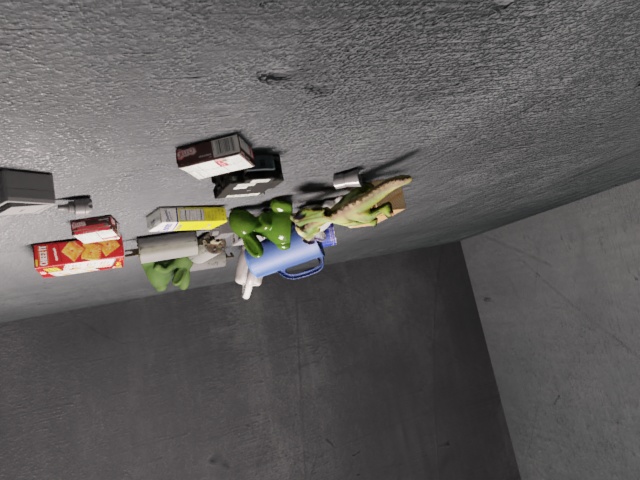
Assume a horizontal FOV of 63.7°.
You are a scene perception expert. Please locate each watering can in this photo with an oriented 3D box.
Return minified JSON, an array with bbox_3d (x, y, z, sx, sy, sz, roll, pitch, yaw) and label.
[{"bbox_3d":[-0.270,0.115,1.982,0.104,0.226,0.345,11,170,-10],"label":"watering can"}]

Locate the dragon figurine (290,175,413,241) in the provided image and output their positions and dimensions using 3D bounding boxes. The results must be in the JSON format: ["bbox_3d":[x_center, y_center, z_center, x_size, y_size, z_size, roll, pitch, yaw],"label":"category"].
[{"bbox_3d":[0.046,-0.075,1.309,0.244,0.123,0.404,-17,170,-22],"label":"dragon figurine"}]

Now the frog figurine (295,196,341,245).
[{"bbox_3d":[0.005,-0.077,1.524,0.137,0.125,0.157,10,122,-46],"label":"frog figurine"}]
